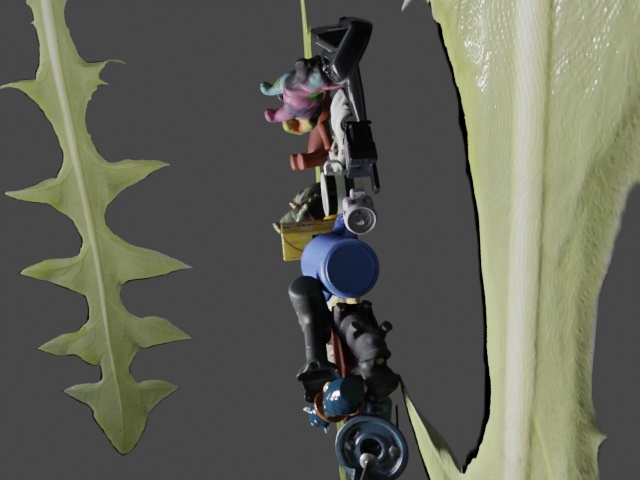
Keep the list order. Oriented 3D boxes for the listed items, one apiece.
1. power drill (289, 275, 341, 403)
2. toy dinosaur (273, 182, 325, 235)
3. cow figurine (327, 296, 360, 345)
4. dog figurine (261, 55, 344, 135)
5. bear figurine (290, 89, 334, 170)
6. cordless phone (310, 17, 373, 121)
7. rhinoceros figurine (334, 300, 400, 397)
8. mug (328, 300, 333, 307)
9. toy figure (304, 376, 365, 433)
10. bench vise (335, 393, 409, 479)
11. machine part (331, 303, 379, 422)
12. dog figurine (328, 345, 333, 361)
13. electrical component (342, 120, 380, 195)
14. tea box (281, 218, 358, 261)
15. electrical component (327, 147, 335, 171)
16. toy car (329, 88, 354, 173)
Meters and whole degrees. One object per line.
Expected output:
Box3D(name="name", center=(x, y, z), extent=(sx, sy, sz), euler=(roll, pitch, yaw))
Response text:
Box3D(name="power drill", center=(-0.001, 0.192, 1.000), extent=(0.207, 0.086, 0.231), euler=(-90, -10, -46))
Box3D(name="toy dinosaur", center=(-0.008, -0.097, 1.503), extent=(0.131, 0.192, 0.405), euler=(46, -154, -19))
Box3D(name="cow figurine", center=(0.052, 0.181, 1.249), extent=(0.068, 0.098, 0.167), euler=(-91, -2, -54))
Box3D(name="dog figurine", center=(-0.017, -0.332, 1.204), extent=(0.191, 0.219, 0.108), euler=(16, -116, -48))
Box3D(name="bear figurine", center=(-0.018, -0.284, 1.374), extent=(0.120, 0.132, 0.195), euler=(-152, 50, -70))
Box3D(name="cordless phone", center=(0.052, -0.264, 0.884), extent=(0.147, 0.089, 0.184), euler=(-106, 0, -64))
Box3D(name="rhinoceros figurine", center=(0.075, 0.183, 0.921), extent=(0.190, 0.073, 0.112), euler=(-124, 40, -55))
Box3D(name="mug", center=(0.047, 0.163, 1.333), extent=(0.107, 0.081, 0.109), euler=(151, 139, -74))
Box3D(name="toy figure", center=(0.025, 0.274, 0.894), extent=(0.154, 0.058, 0.064), euler=(-56, 50, 50))
Box3D(name="bench vise", center=(0.078, 0.380, 0.879), extent=(0.240, 0.129, 0.223), euler=(-26, -49, -75))
Box3D(name="machine part", center=(0.076, 0.243, 1.080), extent=(0.201, 0.087, 0.201), euler=(86, 176, -45))
Box3D(name="dog figurine", center=(0.058, 0.254, 1.377), extent=(0.172, 0.121, 0.190), euler=(4, 81, 53))
Box3D(name="electrical component", center=(0.069, -0.133, 0.907), extent=(0.074, 0.048, 0.119), euler=(97, 168, -74))
Box3D(name="tea box", center=(-0.003, -0.004, 1.227), extent=(0.098, 0.170, 0.068), euler=(-103, 10, -73))
Box3D(name="electrical component", center=(0.047, -0.185, 1.188), extent=(0.078, 0.045, 0.102), euler=(-61, 23, 26))
Box3D(name="toy car", center=(0.047, -0.199, 1.053), extent=(0.201, 0.056, 0.073), euler=(88, 175, -46))
